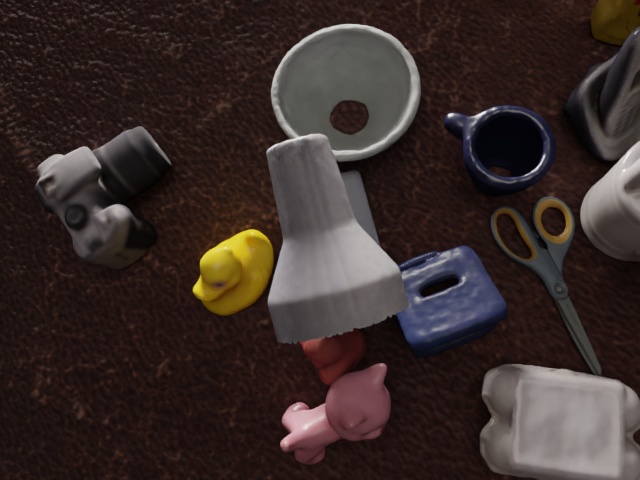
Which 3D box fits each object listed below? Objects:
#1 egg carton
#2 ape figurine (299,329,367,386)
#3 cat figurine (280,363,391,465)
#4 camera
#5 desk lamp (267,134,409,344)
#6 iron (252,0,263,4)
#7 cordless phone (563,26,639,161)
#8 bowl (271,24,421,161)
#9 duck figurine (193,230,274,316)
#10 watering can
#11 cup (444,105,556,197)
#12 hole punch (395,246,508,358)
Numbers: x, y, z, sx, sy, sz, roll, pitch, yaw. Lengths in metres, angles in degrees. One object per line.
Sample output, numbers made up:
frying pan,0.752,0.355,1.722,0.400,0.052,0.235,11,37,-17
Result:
egg carton,0.231,0.178,0.552,0.150,0.069,0.107,5,76,8
ape figurine,0.009,0.110,0.587,0.076,0.092,0.078,-4,75,6
cat figurine,0.018,0.172,0.556,0.128,0.118,0.067,-28,73,0
camera,-0.238,-0.061,0.659,0.137,0.101,0.143,-36,74,-3
desk lamp,0.005,0.002,0.552,0.118,0.214,0.203,-15,74,3
iron,-0.073,-0.452,0.720,0.118,0.141,0.258,5,76,9
cordless phone,0.335,-0.172,0.572,0.147,0.185,0.094,-38,74,-3
bowl,0.032,-0.158,0.664,0.167,0.075,0.167,-2,75,7
duck figurine,-0.098,0.030,0.625,0.077,0.086,0.104,35,82,15
watering can,0.327,-0.041,0.533,0.101,0.194,0.173,-19,74,2
cup,0.183,-0.089,0.616,0.117,0.095,0.092,30,81,14
hole punch,0.122,0.060,0.586,0.108,0.091,0.101,-22,74,1
